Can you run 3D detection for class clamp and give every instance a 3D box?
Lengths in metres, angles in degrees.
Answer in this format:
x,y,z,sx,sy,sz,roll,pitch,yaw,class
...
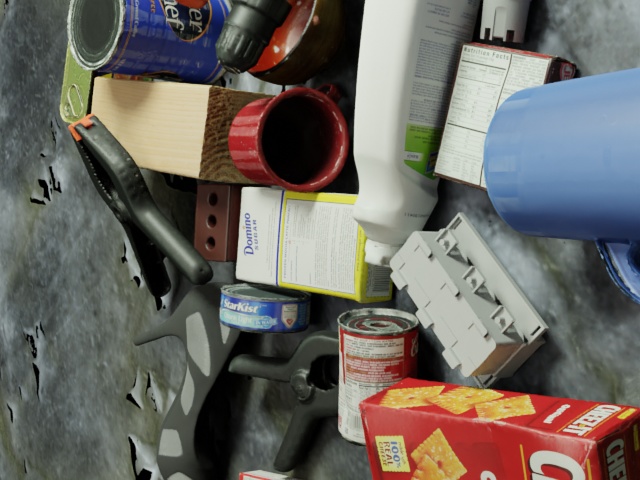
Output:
x,y,z,sx,sy,sz,roll,pitch,yaw,class
-0.016,0.128,0.992,0.172,0.039,0.120,-45,75,31,clamp
-0.192,-0.029,1.094,0.210,0.036,0.165,56,155,0,clamp

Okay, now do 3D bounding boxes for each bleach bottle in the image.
x,y,z,sx,sy,sz,roll,pitch,yaw,class
0.066,-0.102,0.866,0.068,0.102,0.251,18,101,45,bleach bottle

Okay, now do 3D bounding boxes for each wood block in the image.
x,y,z,sx,sy,sz,roll,pitch,yaw,class
-0.145,-0.115,1.101,0.206,0.090,0.091,12,98,47,wood block

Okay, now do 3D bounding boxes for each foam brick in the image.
x,y,z,sx,sy,sz,roll,pitch,yaw,class
-0.089,-0.018,1.067,0.053,0.051,0.078,4,92,46,foam brick

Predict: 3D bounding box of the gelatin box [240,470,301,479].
x,y,z,sx,sy,sz,roll,pitch,yaw,class
-0.041,0.265,1.027,0.089,0.030,0.073,-3,86,47,gelatin box

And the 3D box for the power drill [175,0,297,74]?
x,y,z,sx,sy,sz,roll,pitch,yaw,class
-0.075,-0.245,0.980,0.188,0.057,0.184,25,87,52,power drill

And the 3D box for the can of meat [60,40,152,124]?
x,y,z,sx,sy,sz,roll,pitch,yaw,class
-0.239,-0.177,1.205,0.058,0.083,0.102,18,102,45,can of meat

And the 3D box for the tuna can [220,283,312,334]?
x,y,z,sx,sy,sz,roll,pitch,yaw,class
-0.051,0.064,1.001,0.086,0.085,0.034,11,99,46,tuna can

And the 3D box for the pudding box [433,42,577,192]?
x,y,z,sx,sy,sz,roll,pitch,yaw,class
0.142,-0.093,0.833,0.090,0.039,0.113,23,104,45,pudding box

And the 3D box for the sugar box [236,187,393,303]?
x,y,z,sx,sy,sz,roll,pitch,yaw,class
-0.006,0.001,0.985,0.177,0.048,0.093,9,95,50,sugar box

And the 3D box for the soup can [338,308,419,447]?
x,y,z,sx,sy,sz,roll,pitch,yaw,class
0.048,0.115,0.897,0.069,0.068,0.102,13,108,46,soup can

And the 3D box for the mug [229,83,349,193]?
x,y,z,sx,sy,sz,roll,pitch,yaw,class
-0.026,-0.099,0.979,0.117,0.093,0.082,-53,24,-15,mug

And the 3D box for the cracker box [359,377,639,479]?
x,y,z,sx,sy,sz,roll,pitch,yaw,class
0.136,0.197,0.786,0.214,0.071,0.164,1,105,47,cracker box

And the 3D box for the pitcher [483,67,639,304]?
x,y,z,sx,sy,sz,roll,pitch,yaw,class
0.225,-0.043,0.681,0.243,0.149,0.145,2,128,50,pitcher

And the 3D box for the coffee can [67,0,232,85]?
x,y,z,sx,sy,sz,roll,pitch,yaw,class
-0.171,-0.216,1.093,0.103,0.140,0.103,-1,88,46,coffee can
